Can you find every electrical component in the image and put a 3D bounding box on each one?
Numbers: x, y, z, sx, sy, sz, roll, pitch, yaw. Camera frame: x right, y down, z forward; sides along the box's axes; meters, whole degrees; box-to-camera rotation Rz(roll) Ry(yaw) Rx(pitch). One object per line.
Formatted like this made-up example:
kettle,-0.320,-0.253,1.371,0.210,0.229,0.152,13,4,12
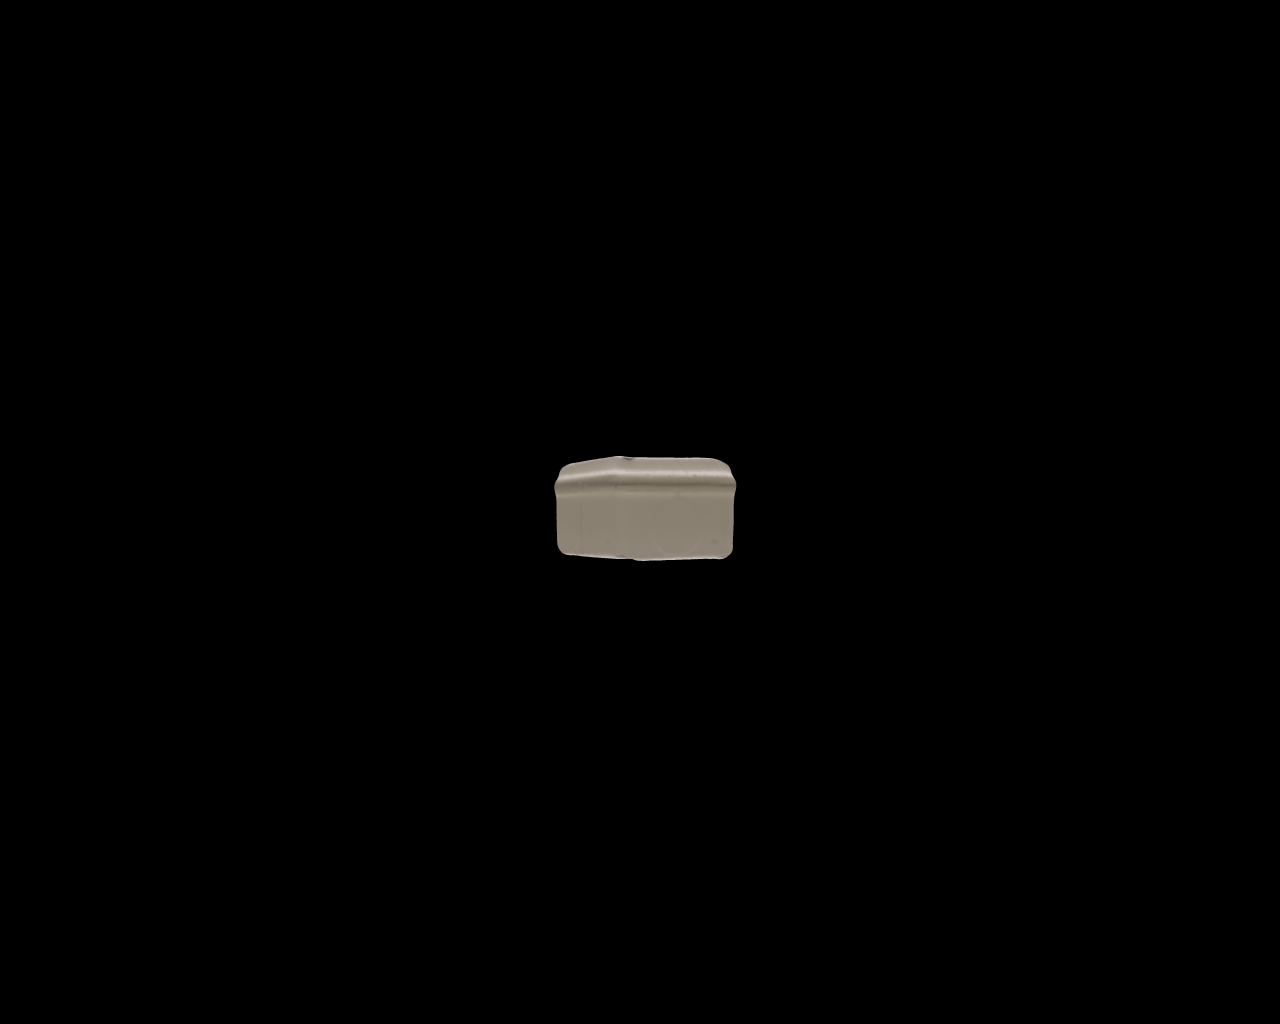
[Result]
electrical component,0.001,-0.003,0.650,0.078,0.057,0.113,0,0,-24
